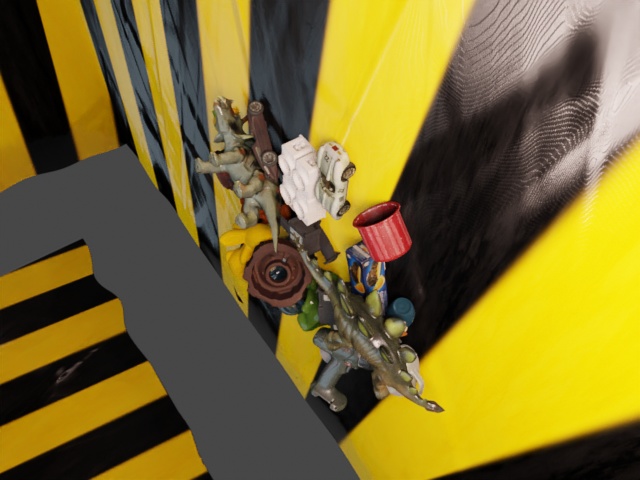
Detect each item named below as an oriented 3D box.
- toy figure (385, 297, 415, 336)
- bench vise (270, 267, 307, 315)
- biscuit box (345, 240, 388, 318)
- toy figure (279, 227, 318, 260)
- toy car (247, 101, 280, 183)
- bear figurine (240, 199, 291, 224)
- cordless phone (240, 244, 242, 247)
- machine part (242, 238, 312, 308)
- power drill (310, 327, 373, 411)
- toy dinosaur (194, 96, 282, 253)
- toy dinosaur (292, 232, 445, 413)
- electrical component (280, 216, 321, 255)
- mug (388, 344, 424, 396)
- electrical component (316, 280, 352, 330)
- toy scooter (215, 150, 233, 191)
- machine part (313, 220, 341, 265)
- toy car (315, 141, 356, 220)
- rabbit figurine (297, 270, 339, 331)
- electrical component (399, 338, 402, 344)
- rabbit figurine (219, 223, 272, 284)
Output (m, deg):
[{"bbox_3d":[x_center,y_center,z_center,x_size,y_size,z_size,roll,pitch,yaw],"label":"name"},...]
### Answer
[{"bbox_3d":[0.167,0.176,1.153,0.058,0.064,0.154,17,150,10],"label":"toy figure"},{"bbox_3d":[-0.110,0.144,1.604,0.223,0.129,0.241,35,160,-26],"label":"bench vise"},{"bbox_3d":[0.107,0.097,1.185,0.063,0.059,0.202,38,150,44],"label":"biscuit box"},{"bbox_3d":[-0.084,0.005,1.459,0.180,0.089,0.082,49,151,33],"label":"toy figure"},{"bbox_3d":[-0.135,-0.228,1.256,0.089,0.053,0.202,99,157,-71],"label":"toy car"},{"bbox_3d":[-0.165,-0.142,1.460,0.120,0.132,0.196,36,-137,-58],"label":"bear figurine"},{"bbox_3d":[-0.193,-0.016,1.613,0.088,0.146,0.184,24,-160,-40],"label":"cordless phone"},{"bbox_3d":[-0.105,0.080,1.354,0.056,0.179,0.179,-101,-9,-69],"label":"machine part"},{"bbox_3d":[0.067,0.349,1.419,0.232,0.086,0.207,30,120,21],"label":"power drill"},{"bbox_3d":[-0.166,-0.156,1.323,0.405,0.192,0.131,56,143,8],"label":"toy dinosaur"},{"bbox_3d":[0.088,0.180,1.129,0.472,0.105,0.198,44,149,16],"label":"toy dinosaur"},{"bbox_3d":[-0.050,-0.021,1.314,0.119,0.048,0.074,41,144,41],"label":"electrical component"},{"bbox_3d":[0.193,0.300,1.225,0.110,0.081,0.107,44,144,44],"label":"mug"},{"bbox_3d":[0.054,0.163,1.312,0.115,0.058,0.134,6,128,15],"label":"electrical component"},{"bbox_3d":[-0.284,-0.213,1.656,0.184,0.075,0.135,13,129,67],"label":"toy scooter"},{"bbox_3d":[-0.003,-0.004,1.340,0.139,0.039,0.084,57,150,14],"label":"machine part"},{"bbox_3d":[0.027,-0.117,1.101,0.074,0.056,0.201,50,156,26],"label":"toy car"},{"bbox_3d":[-0.011,0.140,1.439,0.159,0.121,0.170,115,137,-60],"label":"rabbit figurine"},{"bbox_3d":[0.152,0.217,1.266,0.102,0.045,0.078,56,-173,19],"label":"electrical component"},{"bbox_3d":[-0.176,0.015,1.417,0.162,0.122,0.173,36,132,3],"label":"rabbit figurine"}]
